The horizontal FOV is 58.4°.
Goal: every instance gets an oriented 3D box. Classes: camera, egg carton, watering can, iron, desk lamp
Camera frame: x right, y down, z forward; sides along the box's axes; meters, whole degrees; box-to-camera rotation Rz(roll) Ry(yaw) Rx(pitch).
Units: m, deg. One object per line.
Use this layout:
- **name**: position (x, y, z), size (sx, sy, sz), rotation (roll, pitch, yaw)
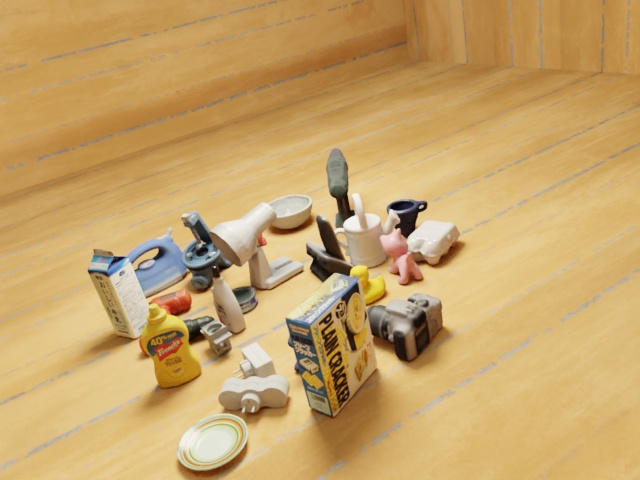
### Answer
- **camera**: position (0.168, 0.163, 1.204), size (0.136, 0.101, 0.143), rotation (11, 35, 39)
- **egg carton**: position (0.296, 0.004, 1.500), size (0.107, 0.069, 0.151), rotation (9, 33, 37)
- **watering can**: position (0.121, -0.035, 1.512), size (0.173, 0.194, 0.100), rotation (-21, 28, -17)
- **iron**: position (-0.499, 0.075, 1.629), size (0.259, 0.142, 0.118), rotation (-32, 32, -34)
- **desk lamp**: position (-0.169, 0.020, 1.509), size (0.204, 0.214, 0.117), rotation (-29, 31, -30)

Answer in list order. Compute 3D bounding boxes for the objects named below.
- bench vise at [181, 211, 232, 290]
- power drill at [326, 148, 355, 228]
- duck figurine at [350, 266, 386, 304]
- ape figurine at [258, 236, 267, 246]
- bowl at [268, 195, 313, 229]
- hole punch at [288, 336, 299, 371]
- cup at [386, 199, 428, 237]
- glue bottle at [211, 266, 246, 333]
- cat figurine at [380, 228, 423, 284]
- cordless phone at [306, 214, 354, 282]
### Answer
- **bench vise**: position (-0.330, 0.001, 1.611), size (0.121, 0.220, 0.207), rotation (-10, 26, 5)
- **power drill**: position (0.063, -0.153, 1.757), size (0.075, 0.209, 0.229), rotation (-10, 26, 5)
- **duck figurine**: position (0.104, 0.101, 1.373), size (0.104, 0.086, 0.077), rotation (-17, 26, -8)
- **ape figurine**: position (-0.205, -0.030, 1.763), size (0.076, 0.092, 0.078), rotation (-5, 27, 16)
- **bowl**: position (-0.098, -0.080, 1.836), size (0.167, 0.075, 0.167), rotation (-10, 26, 5)
- **hole punch**: position (-0.001, 0.215, 1.187), size (0.100, 0.091, 0.109), rotation (2, 30, 27)
- **cup**: position (0.251, -0.061, 1.620), size (0.118, 0.095, 0.091), rotation (-15, 26, -4)
- **glue bottle**: position (-0.227, 0.136, 1.351), size (0.077, 0.173, 0.037), rotation (15, 37, 43)
- **cat figurine**: position (0.200, 0.032, 1.432), size (0.067, 0.118, 0.127), rotation (-19, 27, -12)
- **cordless phone**: position (0.014, 0.005, 1.490), size (0.094, 0.185, 0.147), rotation (-24, 28, -22)
